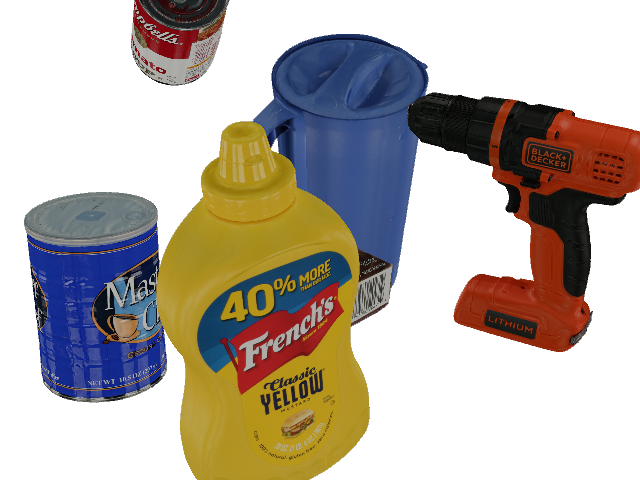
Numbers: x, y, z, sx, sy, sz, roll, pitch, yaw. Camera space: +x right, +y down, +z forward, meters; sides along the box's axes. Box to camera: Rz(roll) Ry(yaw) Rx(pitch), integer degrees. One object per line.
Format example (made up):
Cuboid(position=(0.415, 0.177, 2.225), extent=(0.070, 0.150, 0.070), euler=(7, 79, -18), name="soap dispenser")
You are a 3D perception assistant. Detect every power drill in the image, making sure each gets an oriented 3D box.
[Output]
Cuboid(position=(0.148, -0.016, 0.819), extent=(0.185, 0.188, 0.057), euler=(16, 34, 25), name="power drill")

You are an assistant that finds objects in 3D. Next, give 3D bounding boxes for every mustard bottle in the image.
Cuboid(position=(-0.027, 0.032, 0.499), extent=(0.096, 0.192, 0.058), euler=(-20, 38, -21), name="mustard bottle")

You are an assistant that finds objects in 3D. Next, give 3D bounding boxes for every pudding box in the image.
Cuboid(position=(-0.020, 0.034, 0.737), extent=(0.113, 0.039, 0.090), euler=(-22, 36, -38), name="pudding box")

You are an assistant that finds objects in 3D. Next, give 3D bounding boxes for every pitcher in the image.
Cuboid(position=(0.015, -0.052, 0.975), extent=(0.149, 0.243, 0.145), euler=(5, 42, 5), name="pitcher")

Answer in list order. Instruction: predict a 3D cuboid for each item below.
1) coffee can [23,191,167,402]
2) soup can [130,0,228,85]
Cuboid(position=(-0.178, 0.043, 0.857), extent=(0.103, 0.140, 0.103), euler=(0, 22, 0), name="coffee can")
Cuboid(position=(-0.108, -0.167, 0.804), extent=(0.068, 0.068, 0.102), euler=(0, -16, -12), name="soup can")
